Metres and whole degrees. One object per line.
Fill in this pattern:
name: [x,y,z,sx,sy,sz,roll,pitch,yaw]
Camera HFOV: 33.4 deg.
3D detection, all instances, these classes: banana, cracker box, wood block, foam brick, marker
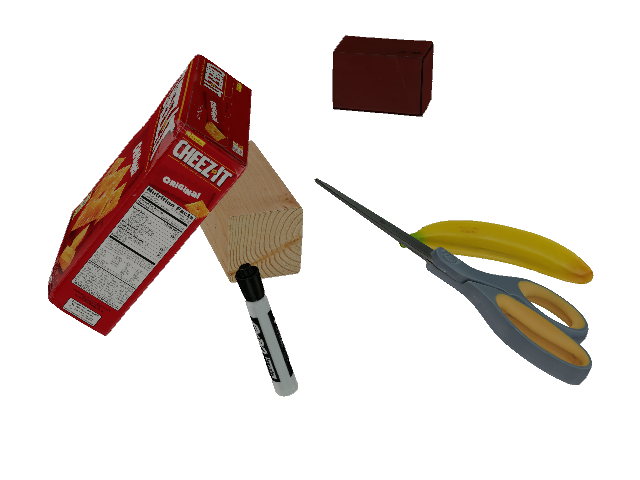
banana: [0.184,0.011,1.103,0.198,0.037,0.069,9,35,18]
cracker box: [-0.152,-0.044,0.955,0.072,0.214,0.164,33,24,-20]
wood block: [-0.097,-0.041,1.321,0.090,0.090,0.206,-8,30,-18]
foam brick: [0.052,-0.138,0.894,0.078,0.051,0.053,7,27,14]
marker: [-0.042,0.069,0.825,0.020,0.121,0.020,-12,30,7]

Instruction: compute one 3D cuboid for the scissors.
scissors: [0.092,0.017,0.674,0.202,0.016,0.096,41,27,21]
